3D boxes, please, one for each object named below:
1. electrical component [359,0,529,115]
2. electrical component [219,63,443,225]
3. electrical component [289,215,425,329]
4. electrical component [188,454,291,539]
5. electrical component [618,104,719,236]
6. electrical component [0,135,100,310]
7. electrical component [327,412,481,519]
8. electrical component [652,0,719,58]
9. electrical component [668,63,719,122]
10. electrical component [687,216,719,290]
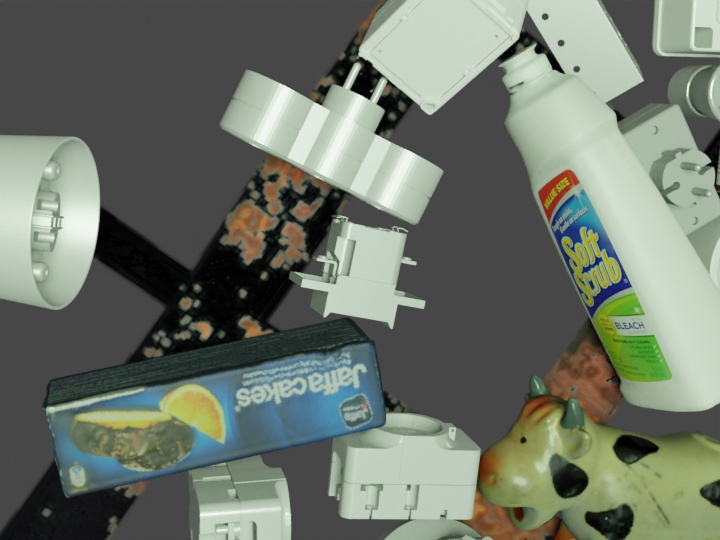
[{"bbox_3d":[0.056,-0.153,0.645,0.062,0.061,0.096,38,132,-16],"label":"electrical component"},{"bbox_3d":[-0.009,-0.090,0.662,0.138,0.052,0.073,26,92,-15],"label":"electrical component"},{"bbox_3d":[0.000,0.000,0.686,0.081,0.042,0.063,10,93,-16],"label":"electrical component"},{"bbox_3d":[-0.075,0.152,0.668,0.056,0.089,0.050,-2,100,-13],"label":"electrical component"},{"bbox_3d":[0.207,-0.062,0.707,0.047,0.076,0.083,-30,105,-7],"label":"electrical component"},{"bbox_3d":[-0.186,-0.028,0.609,0.064,0.099,0.099,7,98,-8],"label":"electrical component"},{"bbox_3d":[0.029,0.128,0.709,0.089,0.050,0.055,4,99,-14],"label":"electrical component"},{"bbox_3d":[0.254,-0.195,0.706,0.109,0.056,0.108,-1,100,-13],"label":"electrical component"},{"bbox_3d":[0.233,-0.117,0.709,0.044,0.065,0.044,-2,100,-13],"label":"electrical component"},{"bbox_3d":[0.277,0.003,0.733,0.108,0.060,0.108,0,91,-7],"label":"electrical component"}]
